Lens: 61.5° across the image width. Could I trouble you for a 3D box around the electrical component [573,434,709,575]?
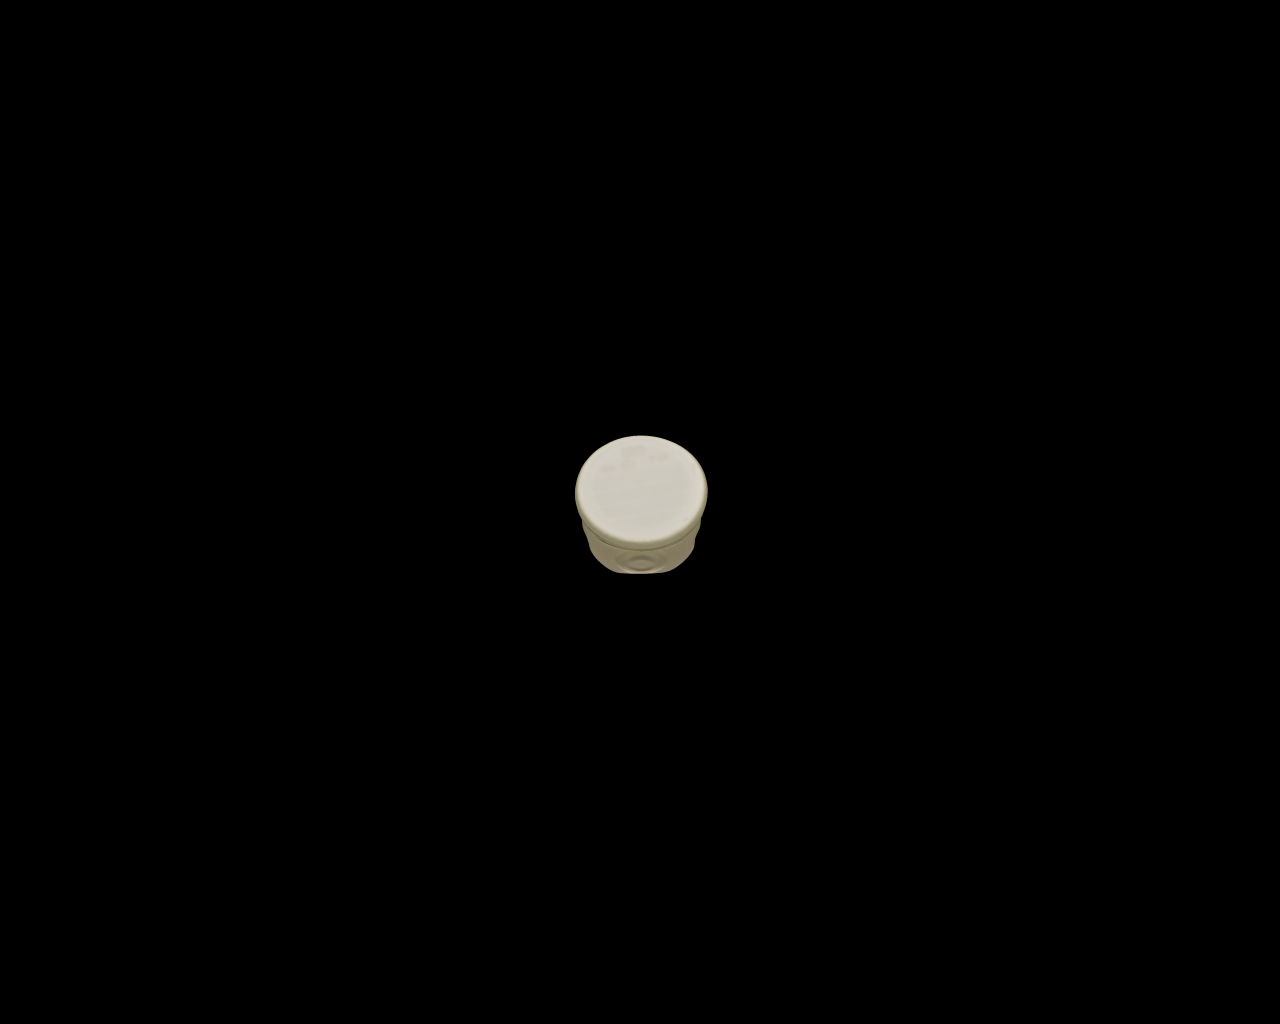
[{"bbox_3d":[0.001,-0.003,0.650,0.080,0.080,0.050,0,-32,0],"label":"electrical component"}]
